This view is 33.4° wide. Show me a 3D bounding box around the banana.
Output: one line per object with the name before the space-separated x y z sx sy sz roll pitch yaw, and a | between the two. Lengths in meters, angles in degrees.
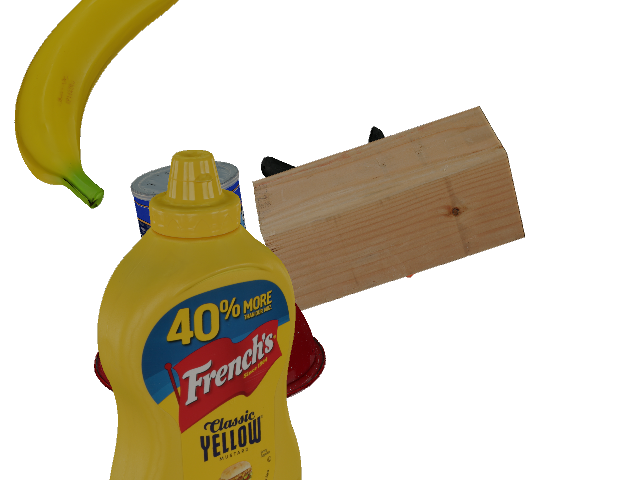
banana | -0.132 -0.101 0.626 0.069 0.197 0.037 18 -33 -6

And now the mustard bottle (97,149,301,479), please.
mustard bottle | -0.055 0.053 0.499 0.096 0.192 0.058 -13 21 -34

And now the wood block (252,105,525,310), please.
wood block | 0.056 -0.026 0.908 0.206 0.091 0.090 -18 34 3

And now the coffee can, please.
coffee can | -0.120 0.005 1.029 0.103 0.140 0.103 -6 20 2

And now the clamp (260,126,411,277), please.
clamp | 0.038 -0.041 1.192 0.164 0.210 0.036 -13 -37 -23

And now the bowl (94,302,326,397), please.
bowl | -0.076 0.058 0.738 0.162 0.055 0.162 1 18 -1
